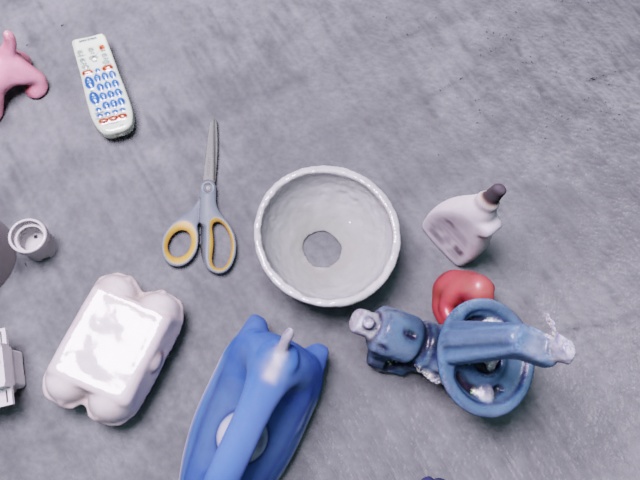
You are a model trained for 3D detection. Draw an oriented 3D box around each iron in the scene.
[{"bbox_3d":[-0.079,0.201,0.563,0.118,0.141,0.258,23,72,1],"label":"iron"}]

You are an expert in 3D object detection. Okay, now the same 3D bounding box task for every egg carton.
[{"bbox_3d":[-0.217,0.115,0.611,0.107,0.069,0.150,22,72,1],"label":"egg carton"}]

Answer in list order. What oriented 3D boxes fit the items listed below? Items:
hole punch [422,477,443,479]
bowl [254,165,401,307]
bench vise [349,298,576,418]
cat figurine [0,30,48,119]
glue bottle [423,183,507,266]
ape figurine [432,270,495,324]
[{"bbox_3d":[0.124,0.310,0.580,0.101,0.091,0.109,37,73,5],"label":"hole punch"},{"bbox_3d":[0.006,0.002,0.668,0.167,0.074,0.167,2,73,-6],"label":"bowl"},{"bbox_3d":[0.138,0.117,0.573,0.207,0.219,0.121,-1,73,-7],"label":"bench vise"},{"bbox_3d":[-0.396,-0.193,0.658,0.128,0.117,0.067,-42,82,-16],"label":"cat figurine"},{"bbox_3d":[0.170,-0.025,0.644,0.037,0.173,0.078,-37,80,-15],"label":"glue bottle"},{"bbox_3d":[0.170,0.065,0.659,0.078,0.092,0.076,-19,76,-12],"label":"ape figurine"}]
